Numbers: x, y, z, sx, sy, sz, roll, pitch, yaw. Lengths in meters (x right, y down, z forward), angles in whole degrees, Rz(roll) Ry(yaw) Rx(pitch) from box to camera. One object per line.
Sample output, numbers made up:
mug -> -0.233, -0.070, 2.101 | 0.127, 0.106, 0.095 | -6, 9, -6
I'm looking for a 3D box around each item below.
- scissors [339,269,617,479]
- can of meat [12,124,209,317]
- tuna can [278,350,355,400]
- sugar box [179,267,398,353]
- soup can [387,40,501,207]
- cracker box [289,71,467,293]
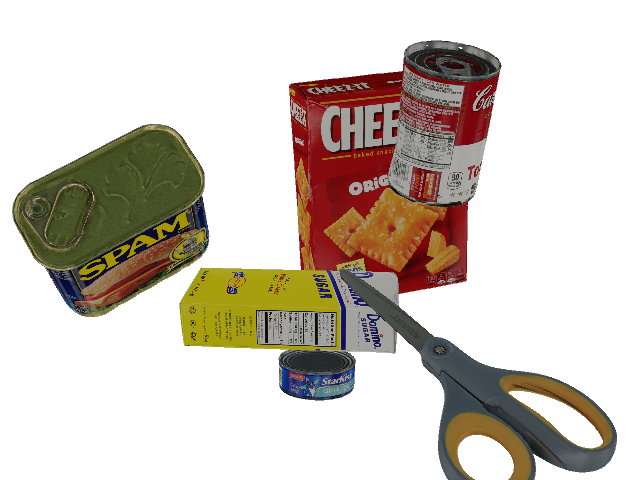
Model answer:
scissors -> 0.058, 0.076, 0.572 | 0.202, 0.016, 0.096 | 25, 46, 34
can of meat -> -0.114, -0.008, 0.610 | 0.102, 0.057, 0.084 | -30, -20, -13
tuna can -> -0.004, 0.147, 1.184 | 0.086, 0.034, 0.086 | 1, 13, -1
sugar box -> -0.023, 0.056, 0.898 | 0.176, 0.048, 0.093 | -1, 18, 6
soup can -> 0.087, -0.083, 0.767 | 0.068, 0.102, 0.068 | 5, 30, -3
cracker box -> 0.060, -0.052, 1.048 | 0.164, 0.214, 0.072 | -9, 22, -14
